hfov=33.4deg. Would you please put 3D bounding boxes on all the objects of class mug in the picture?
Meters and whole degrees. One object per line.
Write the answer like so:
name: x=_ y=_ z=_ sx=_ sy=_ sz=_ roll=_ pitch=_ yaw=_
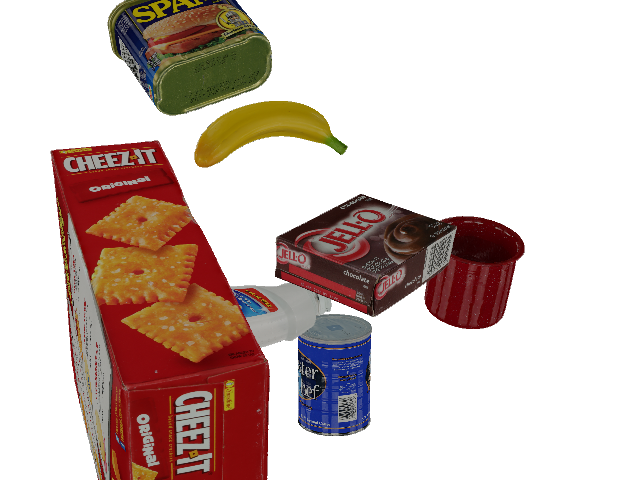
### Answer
mug: x=0.143 y=0.027 z=1.062 sx=0.093 sy=0.081 sz=0.117 roll=-6 pitch=33 yaw=-20

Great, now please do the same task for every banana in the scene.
banana: x=-0.058 y=-0.114 z=1.108 sx=0.197 sy=0.037 sz=0.070 roll=-11 pitch=51 yaw=-39

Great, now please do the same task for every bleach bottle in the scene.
bleach bottle: x=-0.109 y=0.089 z=1.208 sx=0.250 sy=0.068 sz=0.103 roll=-11 pitch=34 yaw=-24

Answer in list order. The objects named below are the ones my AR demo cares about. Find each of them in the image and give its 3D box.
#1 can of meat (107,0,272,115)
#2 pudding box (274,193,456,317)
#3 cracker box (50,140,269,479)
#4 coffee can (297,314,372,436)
can of meat: x=-0.098 y=-0.148 z=0.814 sx=0.102 sy=0.084 sz=0.057 roll=-23 pitch=-36 yaw=-19
pudding box: x=0.034 y=0.008 z=0.792 sx=0.090 sy=0.039 sz=0.113 roll=22 pitch=29 yaw=30
cracker box: x=-0.088 y=0.067 z=0.564 sx=0.072 sy=0.164 sz=0.214 roll=-8 pitch=34 yaw=-17
coffee can: x=0.019 y=0.184 z=1.473 sx=0.103 sy=0.140 sz=0.103 roll=0 pitch=16 yaw=0
